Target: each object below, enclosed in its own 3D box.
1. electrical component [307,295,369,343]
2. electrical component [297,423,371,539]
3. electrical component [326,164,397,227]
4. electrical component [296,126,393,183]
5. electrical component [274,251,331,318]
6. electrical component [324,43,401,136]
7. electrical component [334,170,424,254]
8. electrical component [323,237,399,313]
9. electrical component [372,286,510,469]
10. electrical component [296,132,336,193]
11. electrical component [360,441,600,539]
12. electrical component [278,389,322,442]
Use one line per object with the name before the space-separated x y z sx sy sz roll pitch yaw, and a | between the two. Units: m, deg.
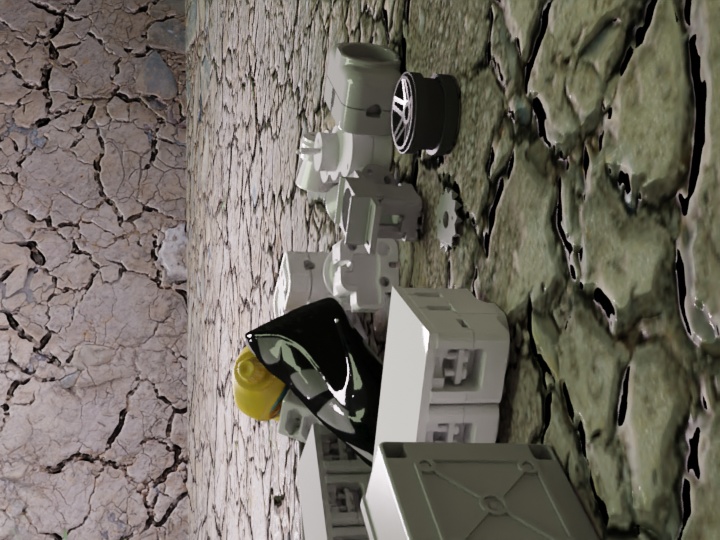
electrical component | -0.022 0.048 1.058 0.083 0.047 0.075 -117 32 -62
electrical component | -0.012 0.225 0.974 0.089 0.062 0.150 109 158 -50
electrical component | 0.002 -0.065 0.955 0.055 0.045 0.045 -31 58 53
electrical component | -0.022 -0.111 1.016 0.138 0.074 0.052 -175 86 -76
electrical component | -0.057 0.025 1.169 0.095 0.059 0.053 108 158 -48
electrical component | 0.003 -0.166 0.959 0.095 0.054 0.059 -112 27 -57
electrical component | 0.016 -0.048 0.881 0.081 0.064 0.042 -117 32 -61
electrical component | 0.000 0.000 0.955 0.057 0.058 0.078 149 121 -70
electrical component | 0.055 0.096 0.721 0.089 0.062 0.150 -126 40 -67
electrical component | -0.044 -0.117 1.163 0.045 0.045 0.055 -117 32 -62
electrical component | 0.066 0.147 0.580 0.108 0.109 0.056 -111 29 -56
electrical component | -0.038 0.136 1.094 0.076 0.066 0.047 -60 -15 -53
